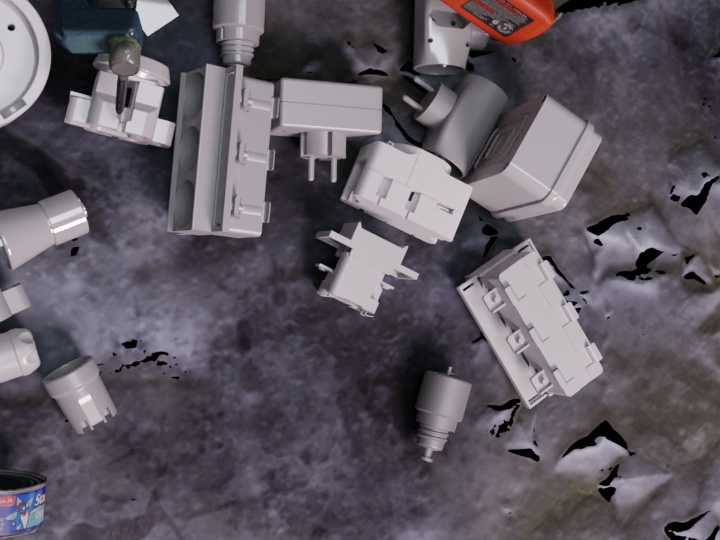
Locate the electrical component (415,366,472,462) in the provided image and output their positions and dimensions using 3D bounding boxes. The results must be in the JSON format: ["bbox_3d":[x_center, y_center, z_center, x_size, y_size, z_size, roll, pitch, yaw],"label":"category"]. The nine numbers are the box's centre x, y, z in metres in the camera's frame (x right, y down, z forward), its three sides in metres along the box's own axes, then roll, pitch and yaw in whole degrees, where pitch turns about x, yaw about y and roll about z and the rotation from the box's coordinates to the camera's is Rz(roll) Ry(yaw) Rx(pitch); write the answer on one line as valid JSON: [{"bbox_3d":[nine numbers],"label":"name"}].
[{"bbox_3d":[0.064,0.118,0.882,0.040,0.040,0.078,19,82,-18],"label":"electrical component"}]

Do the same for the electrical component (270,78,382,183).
[{"bbox_3d":[-0.029,-0.107,0.853,0.083,0.047,0.075,2,88,-19],"label":"electrical component"}]

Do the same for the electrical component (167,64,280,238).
[{"bbox_3d":[-0.103,-0.086,0.814,0.063,0.079,0.121,7,86,-35],"label":"electrical component"}]

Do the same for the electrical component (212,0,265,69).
[{"bbox_3d":[-0.095,-0.186,0.836,0.040,0.040,0.078,3,88,-19],"label":"electrical component"}]

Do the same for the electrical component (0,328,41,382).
[{"bbox_3d":[-0.264,0.065,0.774,0.061,0.035,0.035,-18,94,-16],"label":"electrical component"}]

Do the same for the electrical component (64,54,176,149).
[{"bbox_3d":[-0.174,-0.128,0.798,0.078,0.058,0.057,13,87,-17],"label":"electrical component"}]

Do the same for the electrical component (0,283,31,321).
[{"bbox_3d":[-0.281,0.015,0.757,0.078,0.058,0.057,-25,101,-18],"label":"electrical component"}]

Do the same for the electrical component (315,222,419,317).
[{"bbox_3d":[0.000,0.000,0.863,0.081,0.042,0.063,26,84,-16],"label":"electrical component"}]

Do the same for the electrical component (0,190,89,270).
[{"bbox_3d":[-0.232,-0.032,0.784,0.065,0.044,0.044,-25,96,-23],"label":"electrical component"}]

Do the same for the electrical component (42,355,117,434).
[{"bbox_3d":[-0.205,0.092,0.791,0.040,0.040,0.046,-29,104,-18],"label":"electrical component"}]

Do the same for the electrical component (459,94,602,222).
[{"bbox_3d":[0.136,-0.087,0.874,0.057,0.113,0.078,33,78,-13],"label":"electrical component"}]

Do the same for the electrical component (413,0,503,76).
[{"bbox_3d":[0.083,-0.203,0.896,0.079,0.043,0.077,2,88,-19],"label":"electrical component"}]

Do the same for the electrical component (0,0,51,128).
[{"bbox_3d":[-0.277,-0.149,0.761,0.108,0.060,0.108,1,88,-19],"label":"electrical component"}]

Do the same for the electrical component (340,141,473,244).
[{"bbox_3d":[0.039,-0.066,0.873,0.089,0.050,0.055,25,81,-16],"label":"electrical component"}]

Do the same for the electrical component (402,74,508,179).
[{"bbox_3d":[0.071,-0.129,0.890,0.079,0.043,0.077,34,78,-15],"label":"electrical component"}]

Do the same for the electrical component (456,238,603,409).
[{"bbox_3d":[0.147,0.045,0.901,0.079,0.063,0.121,-34,99,-17],"label":"electrical component"}]
